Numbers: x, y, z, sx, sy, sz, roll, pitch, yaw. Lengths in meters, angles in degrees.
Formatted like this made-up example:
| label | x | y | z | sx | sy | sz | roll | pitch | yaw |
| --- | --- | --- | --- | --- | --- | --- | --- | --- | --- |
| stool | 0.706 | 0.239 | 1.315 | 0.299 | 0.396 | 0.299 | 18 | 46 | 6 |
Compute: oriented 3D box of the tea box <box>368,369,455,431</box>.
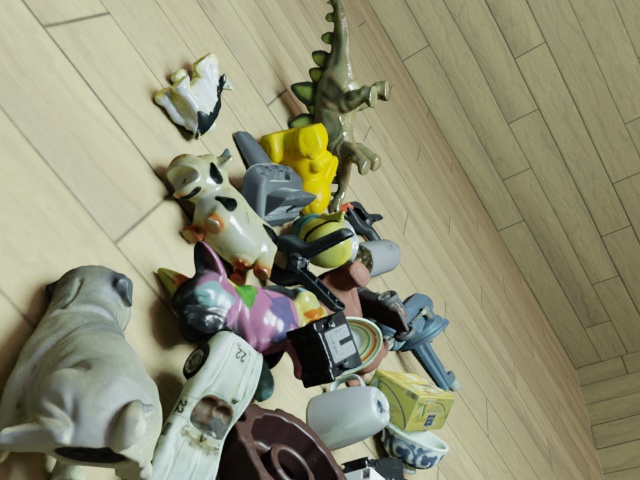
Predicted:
| label | x | y | z | sx | sy | sz | roll | pitch | yaw |
| --- | --- | --- | --- | --- | --- | --- | --- | --- | --- |
| tea box | 0.162 | 0.287 | 0.962 | 0.169 | 0.098 | 0.068 | 23 | 91 | -51 |

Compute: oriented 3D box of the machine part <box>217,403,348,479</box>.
| label | x | y | z | sx | sy | sz | roll | pitch | yaw |
| --- | --- | --- | --- | --- | --- | --- | --- | --- | --- |
| machine part | -0.040 | 0.266 | 0.606 | 0.179 | 0.056 | 0.179 | 40 | 10 | -9 |

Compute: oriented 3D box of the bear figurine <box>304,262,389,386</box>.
| label | x | y | z | sx | sy | sz | roll | pitch | yaw |
| --- | --- | --- | --- | --- | --- | --- | --- | --- | --- |
| bear figurine | 0.053 | 0.145 | 0.882 | 0.120 | 0.132 | 0.195 | -38 | 99 | -24 |

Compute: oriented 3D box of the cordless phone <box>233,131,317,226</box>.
| label | x | y | z | sx | sy | sz | roll | pitch | yaw |
| --- | --- | --- | --- | --- | --- | --- | --- | --- | --- |
| cordless phone | -0.104 | -0.114 | 0.895 | 0.184 | 0.089 | 0.146 | 56 | 25 | 10 |

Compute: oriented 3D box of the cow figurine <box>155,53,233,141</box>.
| label | x | y | z | sx | sy | sz | roll | pitch | yaw |
| --- | --- | --- | --- | --- | --- | --- | --- | --- | --- |
| cow figurine | -0.182 | -0.229 | 0.843 | 0.098 | 0.068 | 0.167 | 56 | 30 | -28 |

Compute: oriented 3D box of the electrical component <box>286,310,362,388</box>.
| label | x | y | z | sx | sy | sz | roll | pitch | yaw |
| --- | --- | --- | --- | --- | --- | --- | --- | --- | --- |
| electrical component | 0.016 | 0.130 | 0.662 | 0.119 | 0.048 | 0.075 | -3 | 72 | -57 |

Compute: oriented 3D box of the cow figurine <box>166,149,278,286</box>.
| label | x | y | z | sx | sy | sz | roll | pitch | yaw |
| --- | --- | --- | --- | --- | --- | --- | --- | --- | --- |
| cow figurine | -0.133 | -0.041 | 0.748 | 0.194 | 0.085 | 0.127 | 49 | 36 | -24 |

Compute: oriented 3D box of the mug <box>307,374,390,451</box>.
| label | x | y | z | sx | sy | sz | roll | pitch | yaw |
| --- | --- | --- | --- | --- | --- | --- | --- | --- | --- |
| mug | 0.048 | 0.248 | 0.792 | 0.080 | 0.107 | 0.110 | 52 | 30 | -26 |

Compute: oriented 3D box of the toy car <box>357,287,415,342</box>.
| label | x | y | z | sx | sy | sz | roll | pitch | yaw |
| --- | --- | --- | --- | --- | --- | --- | --- | --- | --- |
| toy car | 0.110 | 0.121 | 0.971 | 0.089 | 0.053 | 0.202 | 66 | -17 | -11 |

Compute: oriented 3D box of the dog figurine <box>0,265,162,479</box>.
| label | x | y | z | sx | sy | sz | roll | pitch | yaw |
| --- | --- | --- | --- | --- | --- | --- | --- | --- | --- |
| dog figurine | -0.183 | 0.089 | 0.448 | 0.121 | 0.172 | 0.190 | 52 | 34 | -47 |

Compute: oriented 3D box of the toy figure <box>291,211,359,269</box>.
| label | x | y | z | sx | sy | sz | roll | pitch | yaw |
| --- | --- | --- | --- | --- | --- | --- | --- | --- | --- |
| toy figure | -0.001 | 0.001 | 0.889 | 0.082 | 0.089 | 0.180 | 58 | -15 | -22 |

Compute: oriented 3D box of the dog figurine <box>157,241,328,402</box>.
| label | x | y | z | sx | sy | sz | roll | pitch | yaw |
| --- | --- | --- | --- | --- | --- | --- | --- | --- | --- |
| dog figurine | -0.096 | 0.084 | 0.681 | 0.219 | 0.108 | 0.191 | 50 | 30 | -20 |

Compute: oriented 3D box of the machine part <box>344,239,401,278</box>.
| label | x | y | z | sx | sy | sz | roll | pitch | yaw |
| --- | --- | --- | --- | --- | --- | --- | --- | --- | --- |
| machine part | 0.108 | 0.039 | 1.124 | 0.243 | 0.079 | 0.079 | -6 | 72 | -62 |

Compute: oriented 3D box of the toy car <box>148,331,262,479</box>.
| label | x | y | z | sx | sy | sz | roll | pitch | yaw |
| --- | --- | --- | --- | --- | --- | --- | --- | --- | --- |
| toy car | -0.123 | 0.189 | 0.539 | 0.073 | 0.056 | 0.202 | 46 | 53 | -33 |

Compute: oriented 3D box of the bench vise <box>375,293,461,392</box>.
| label | x | y | z | sx | sy | sz | roll | pitch | yaw |
| --- | --- | --- | --- | --- | --- | --- | --- | --- | --- |
| bench vise | 0.207 | 0.216 | 1.103 | 0.240 | 0.129 | 0.223 | 57 | 25 | 3 |

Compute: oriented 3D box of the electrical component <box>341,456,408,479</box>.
| label | x | y | z | sx | sy | sz | roll | pitch | yaw |
| --- | --- | --- | --- | --- | --- | --- | --- | --- | --- |
| electrical component | 0.094 | 0.389 | 0.806 | 0.134 | 0.058 | 0.115 | 29 | 44 | -49 |

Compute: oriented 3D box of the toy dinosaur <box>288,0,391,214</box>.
| label | x | y | z | sx | sy | sz | roll | pitch | yaw |
| --- | --- | --- | --- | --- | --- | --- | --- | --- | --- |
| toy dinosaur | 0.037 | -0.288 | 1.110 | 0.105 | 0.199 | 0.470 | -10 | 107 | -63 |

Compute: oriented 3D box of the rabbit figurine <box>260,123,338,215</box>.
| label | x | y | z | sx | sy | sz | roll | pitch | yaw |
| --- | --- | --- | --- | --- | --- | --- | --- | --- | --- |
| rabbit figurine | -0.027 | -0.130 | 1.023 | 0.162 | 0.122 | 0.173 | -43 | 119 | -73 |
